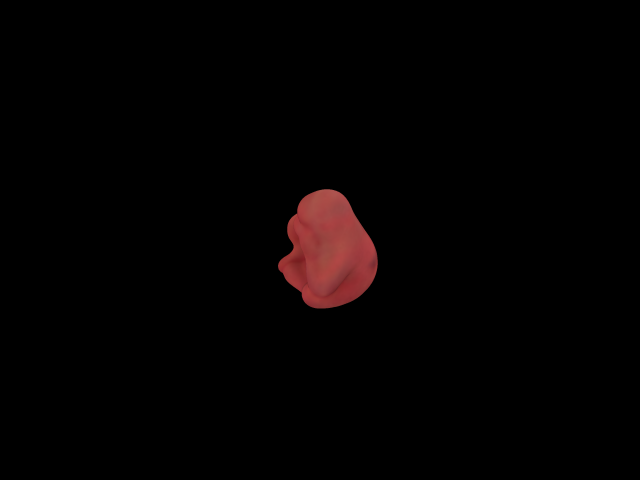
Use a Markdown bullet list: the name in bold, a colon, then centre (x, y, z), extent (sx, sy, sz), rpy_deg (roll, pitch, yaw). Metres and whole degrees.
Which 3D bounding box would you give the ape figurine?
- **ape figurine**: centre (0.004, 0.001, 0.400), extent (0.076, 0.092, 0.078), rpy_deg (4, 46, 5)
